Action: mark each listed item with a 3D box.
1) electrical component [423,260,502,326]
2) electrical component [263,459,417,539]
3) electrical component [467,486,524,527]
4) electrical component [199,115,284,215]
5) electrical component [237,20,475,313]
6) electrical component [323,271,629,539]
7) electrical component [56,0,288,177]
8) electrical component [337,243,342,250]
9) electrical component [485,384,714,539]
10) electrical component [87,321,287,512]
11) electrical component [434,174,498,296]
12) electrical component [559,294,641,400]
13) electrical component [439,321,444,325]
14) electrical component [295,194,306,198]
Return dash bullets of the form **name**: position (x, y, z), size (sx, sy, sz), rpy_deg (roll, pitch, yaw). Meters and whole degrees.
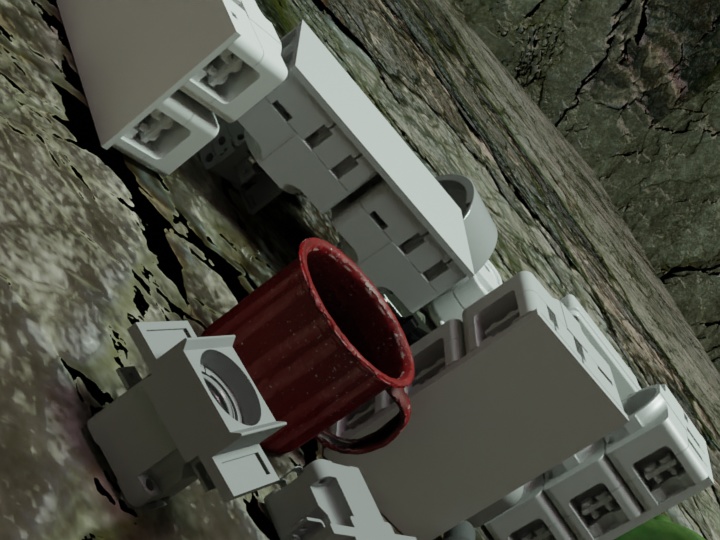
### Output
- **electrical component**: position (0.092, 0.023, 0.969), size (0.053, 0.059, 0.095), rpy_deg (48, 18, -20)
- **electrical component**: position (-0.013, 0.128, 0.522), size (0.081, 0.042, 0.063), rpy_deg (29, 26, -55)
- **electrical component**: position (0.071, 0.122, 0.730), size (0.059, 0.054, 0.095), rpy_deg (42, 20, -33)
- **electrical component**: position (-0.082, -0.085, 0.750), size (0.064, 0.042, 0.081), rpy_deg (30, 29, -55)
- **electrical component**: position (-0.005, -0.068, 0.741), size (0.186, 0.060, 0.105), rpy_deg (48, 18, -22)
- **electrical component**: position (0.065, 0.081, 0.631), size (0.089, 0.150, 0.061), rpy_deg (48, 19, -19)
- **electrical component**: position (-0.124, -0.161, 0.676), size (0.060, 0.105, 0.186), rpy_deg (31, 28, -52)
- **electrical component**: position (0.000, 0.000, 0.803), size (0.040, 0.040, 0.078), rpy_deg (48, 18, -17)
- **electrical component**: position (0.167, 0.148, 0.768), size (0.061, 0.150, 0.089), rpy_deg (55, 17, 0)
- **electrical component**: position (-0.074, 0.063, 0.447), size (0.081, 0.064, 0.042), rpy_deg (58, 18, 14)
- **electrical component**: position (0.065, -0.023, 0.914), size (0.060, 0.108, 0.108), rpy_deg (51, 16, -29)
- **electrical component**: position (0.181, 0.097, 0.977), size (0.108, 0.109, 0.056), rpy_deg (52, 14, -7)
- **electrical component**: position (0.090, 0.076, 0.887), size (0.079, 0.043, 0.077), rpy_deg (59, 18, 16)
- **electrical component**: position (-0.070, -0.119, 0.828), size (0.138, 0.052, 0.074), rpy_deg (59, 18, 18)
